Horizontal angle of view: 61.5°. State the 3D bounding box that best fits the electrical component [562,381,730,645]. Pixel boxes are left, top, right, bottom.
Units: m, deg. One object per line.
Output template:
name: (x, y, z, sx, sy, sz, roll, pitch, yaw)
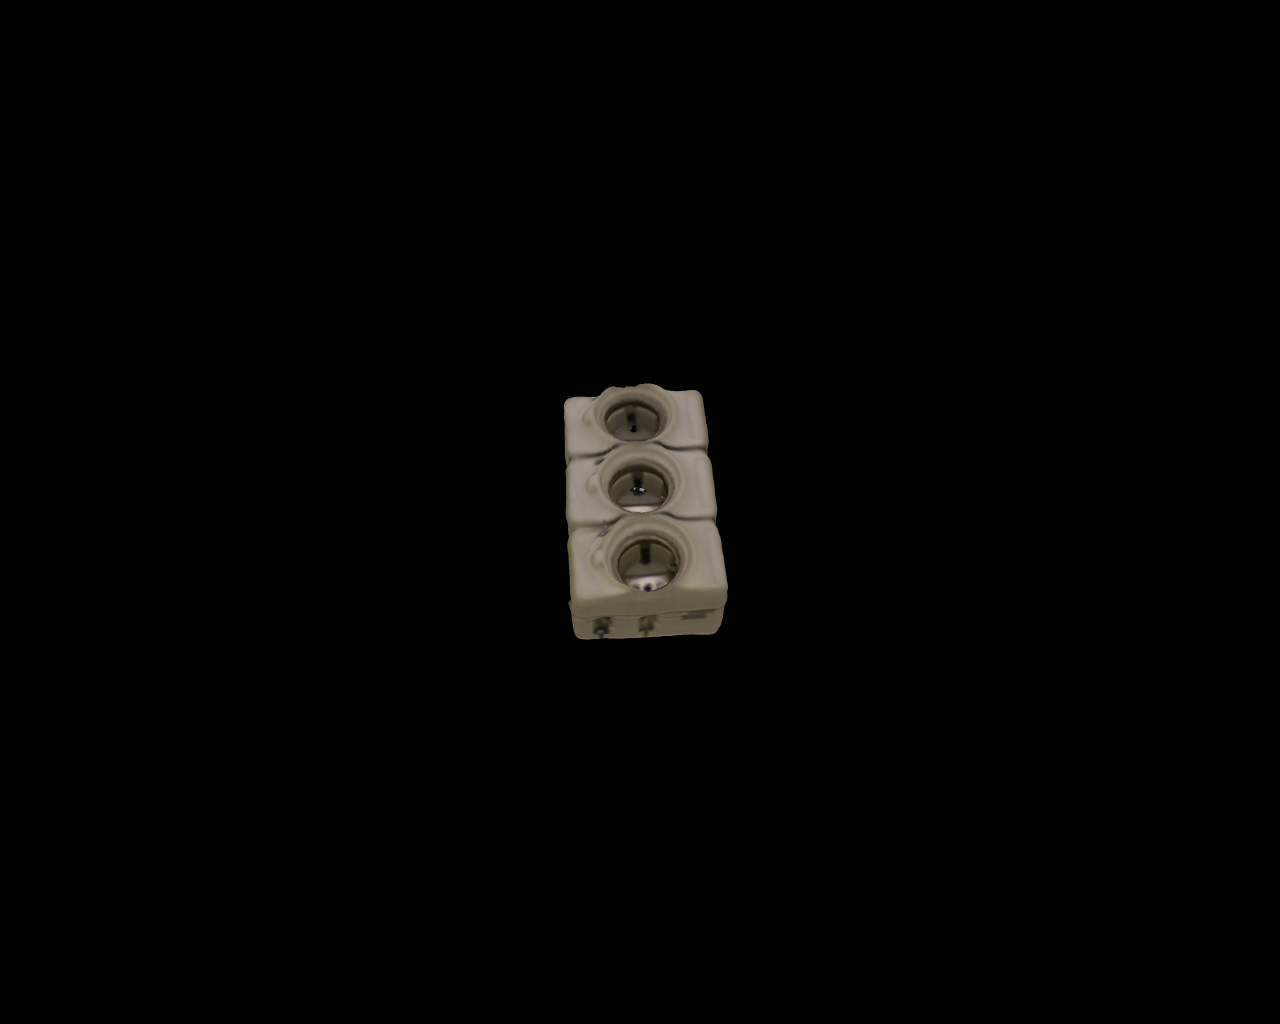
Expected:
electrical component: (0.001, -0.003, 0.650, 0.089, 0.150, 0.061, -3, -36, -2)
